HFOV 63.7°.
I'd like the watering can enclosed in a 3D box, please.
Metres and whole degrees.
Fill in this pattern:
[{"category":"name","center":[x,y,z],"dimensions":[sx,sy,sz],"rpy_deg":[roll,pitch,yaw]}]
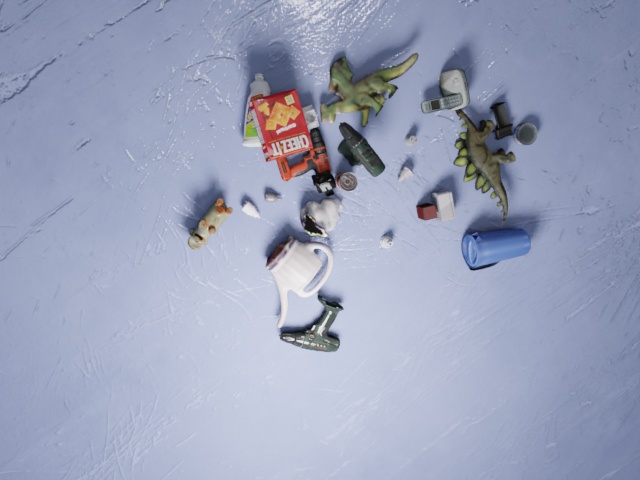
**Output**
[{"category":"watering can","center":[-0.106,0.134,1.879],"dimensions":[0.223,0.104,0.348],"rpy_deg":[40,88,-10]}]

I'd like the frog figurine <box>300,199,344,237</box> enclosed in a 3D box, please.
[{"category":"frog figurine","center":[0.006,-0.095,1.893],"dimensions":[0.137,0.120,0.163],"rpy_deg":[38,54,-4]}]

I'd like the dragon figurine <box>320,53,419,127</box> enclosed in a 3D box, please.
[{"category":"dragon figurine","center":[0.148,-0.569,1.859],"dimensions":[0.242,0.122,0.411],"rpy_deg":[36,88,-3]}]
